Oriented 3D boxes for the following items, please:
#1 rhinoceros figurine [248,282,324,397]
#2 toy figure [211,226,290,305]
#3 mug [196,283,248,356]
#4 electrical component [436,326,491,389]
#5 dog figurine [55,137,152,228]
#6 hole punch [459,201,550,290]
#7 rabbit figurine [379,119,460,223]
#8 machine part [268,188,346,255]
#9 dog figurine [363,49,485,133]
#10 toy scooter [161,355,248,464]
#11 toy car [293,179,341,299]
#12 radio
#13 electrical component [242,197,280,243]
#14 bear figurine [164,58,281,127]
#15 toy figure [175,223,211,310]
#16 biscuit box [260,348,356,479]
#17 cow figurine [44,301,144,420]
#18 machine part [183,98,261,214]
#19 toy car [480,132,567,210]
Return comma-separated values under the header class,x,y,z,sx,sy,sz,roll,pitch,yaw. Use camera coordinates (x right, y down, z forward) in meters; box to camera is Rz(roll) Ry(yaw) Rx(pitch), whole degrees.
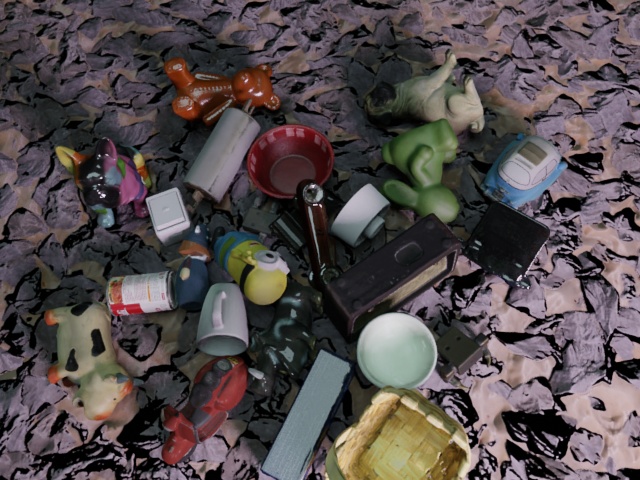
class,x,y,z,sx,sy,sz,roll,pitch,yaw
rhinoceros figurine,-0.056,0.156,0.860,0.112,0.073,0.190,13,66,8
toy figure,-0.119,0.039,0.894,0.082,0.089,0.180,-13,28,-38
mug,-0.160,0.118,0.870,0.081,0.109,0.107,-8,52,3
electrical component,0.222,0.185,0.851,0.102,0.045,0.078,-42,42,-18
dog figurine,-0.370,-0.124,0.927,0.108,0.219,0.191,-10,66,-6
hole punch,0.315,0.004,0.914,0.142,0.092,0.115,33,102,14
rabbit figurine,0.183,-0.107,0.950,0.159,0.121,0.170,-16,81,0
machine part,-0.020,-0.042,0.963,0.139,0.039,0.084,-39,80,-16
dog figurine,0.197,-0.246,1.031,0.191,0.121,0.172,-28,63,5
toy scooter,-0.177,0.242,0.793,0.075,0.135,0.184,29,69,17
toy car,-0.002,-0.003,0.896,0.053,0.089,0.202,-11,86,-18
radio,0.116,0.061,0.862,0.229,0.131,0.073,-34,66,-12
electrical component,-0.110,-0.032,0.977,0.063,0.021,0.094,16,68,10
bear figurine,-0.184,-0.294,1.048,0.196,0.132,0.120,-12,79,3
toy figure,-0.217,0.042,0.924,0.058,0.064,0.154,3,61,-11
biscuit box,-0.013,0.267,0.814,0.063,0.059,0.202,24,69,14
cow figurine,-0.361,0.190,0.858,0.127,0.085,0.195,-18,65,1
machine part,-0.181,-0.155,0.995,0.079,0.079,0.243,23,76,13
toy car,0.365,-0.133,0.956,0.162,0.102,0.109,-40,69,-16
